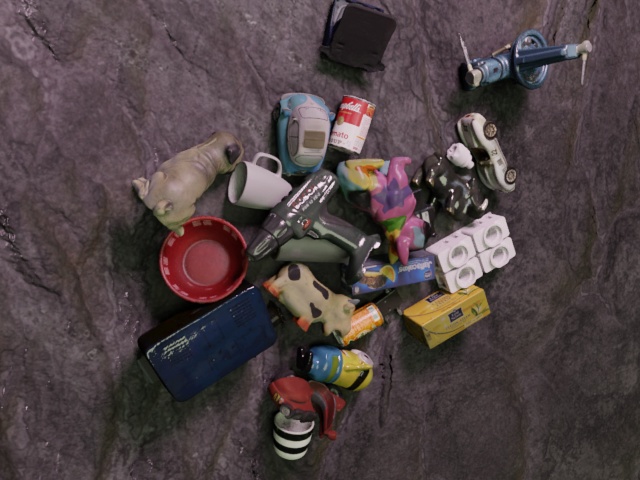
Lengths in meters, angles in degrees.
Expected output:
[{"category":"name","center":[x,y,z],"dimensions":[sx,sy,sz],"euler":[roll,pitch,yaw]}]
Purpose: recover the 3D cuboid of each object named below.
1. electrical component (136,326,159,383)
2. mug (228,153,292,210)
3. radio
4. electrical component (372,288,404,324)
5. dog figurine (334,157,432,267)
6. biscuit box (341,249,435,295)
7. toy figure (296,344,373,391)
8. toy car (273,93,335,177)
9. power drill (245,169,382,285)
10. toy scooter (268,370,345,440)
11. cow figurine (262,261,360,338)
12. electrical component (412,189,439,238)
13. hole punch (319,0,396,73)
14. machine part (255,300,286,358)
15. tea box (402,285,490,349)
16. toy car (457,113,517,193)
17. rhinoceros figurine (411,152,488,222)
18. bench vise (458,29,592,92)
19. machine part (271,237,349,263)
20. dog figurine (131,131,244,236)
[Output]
[{"category":"electrical component","center":[-0.279,0.214,1.034],"dimensions":[0.134,0.058,0.114],"euler":[-31,109,-13]},{"category":"mug","center":[-0.106,-0.108,1.019],"dimensions":[0.107,0.081,0.109],"euler":[15,103,-34]},{"category":"radio","center":[-0.200,0.183,0.991],"dimensions":[0.229,0.073,0.131],"euler":[-30,111,-22]},{"category":"electrical component","center":[0.149,0.139,1.198],"dimensions":[0.063,0.021,0.094],"euler":[-34,112,-10]},{"category":"dog figurine","center":[0.126,-0.054,1.075],"dimensions":[0.192,0.108,0.219],"euler":[-6,90,-14]},{"category":"biscuit box","center":[0.148,0.066,1.160],"dimensions":[0.203,0.063,0.059],"euler":[-10,106,-18]},{"category":"toy figure","center":[0.032,0.272,1.153],"dimensions":[0.180,0.082,0.089],"euler":[13,115,-30]},{"category":"toy car","center":[-0.029,-0.197,1.015],"dimensions":[0.109,0.103,0.161],"euler":[2,99,-20]},{"category":"power drill","center":[-0.002,-0.003,1.006],"dimensions":[0.207,0.086,0.232],"euler":[35,69,-5]},{"category":"toy scooter","center":[-0.020,0.348,1.116],"dimensions":[0.184,0.135,0.075],"euler":[21,119,-25]},{"category":"cow figurine","center":[-0.008,0.122,1.095],"dimensions":[0.127,0.085,0.195],"euler":[-43,101,-8]},{"category":"electrical component","center":[0.207,-0.052,1.164],"dimensions":[0.075,0.048,0.119],"euler":[-24,108,-15]},{"category":"hole punch","center":[0.069,-0.396,1.027],"dimensions":[0.142,0.092,0.115],"euler":[7,129,-25]},{"category":"machine part","center":[-0.134,0.186,1.095],"dimensions":[0.139,0.039,0.084],"euler":[-40,104,-6]},{"category":"tea box","center":[0.284,0.164,1.214],"dimensions":[0.170,0.098,0.068],"euler":[-29,110,-14]},{"category":"toy car","center":[0.368,-0.186,1.181],"dimensions":[0.056,0.074,0.201],"euler":[-37,112,-14]},{"category":"rhinoceros figurine","center":[0.287,-0.108,1.174],"dimensions":[0.190,0.073,0.112],"euler":[43,74,-21]},{"category":"bench vise","center":[0.413,-0.361,1.082],"dimensions":[0.223,0.241,0.128],"euler":[-12,103,-35]},{"category":"machine part","center":[-0.011,0.007,1.080],"dimensions":[0.243,0.079,0.079],"euler":[2,101,-22]},{"category":"dog figurine","center":[-0.213,-0.114,0.930],"dimensions":[0.190,0.172,0.121],"euler":[-39,123,-1]}]
